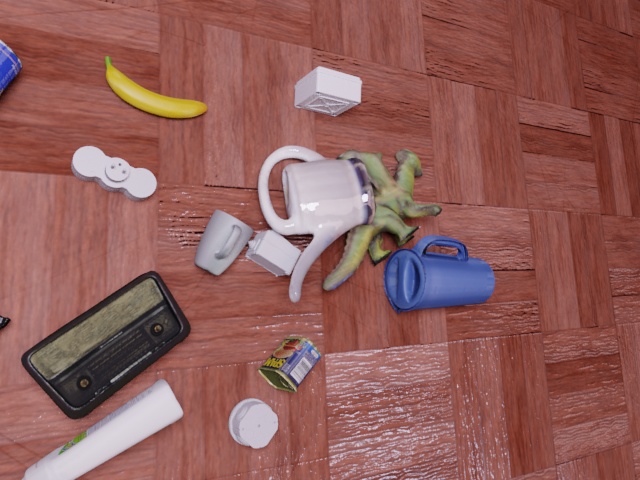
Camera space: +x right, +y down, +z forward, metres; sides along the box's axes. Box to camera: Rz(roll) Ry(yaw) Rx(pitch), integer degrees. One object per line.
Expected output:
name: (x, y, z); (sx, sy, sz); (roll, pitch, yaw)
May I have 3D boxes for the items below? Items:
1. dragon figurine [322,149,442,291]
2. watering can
dragon figurine: (0.107, -0.083, 1.124); (0.415, 0.120, 0.244); (-29, 79, -32)
watering can: (0.003, -0.050, 0.984); (0.225, 0.101, 0.355); (-8, 58, -11)
